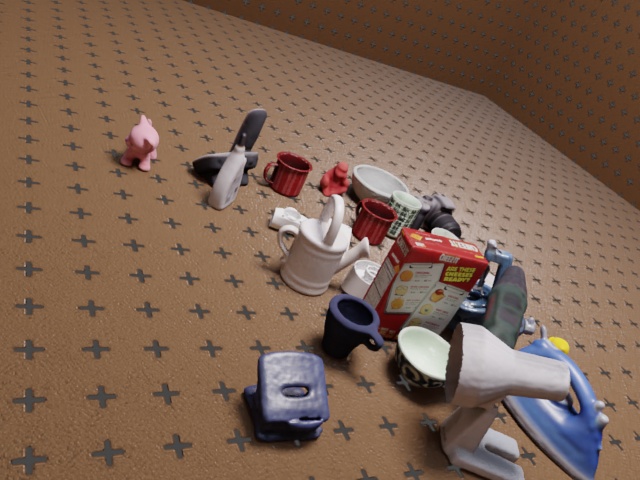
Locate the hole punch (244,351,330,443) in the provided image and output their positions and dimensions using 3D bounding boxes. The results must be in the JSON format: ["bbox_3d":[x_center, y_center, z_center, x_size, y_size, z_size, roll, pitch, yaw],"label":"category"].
[{"bbox_3d":[-0.040,0.218,0.801,0.109,0.091,0.101,8,33,-29],"label":"hole punch"}]

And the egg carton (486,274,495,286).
[{"bbox_3d":[0.370,0.126,1.299,0.107,0.069,0.151,32,29,13],"label":"egg carton"}]

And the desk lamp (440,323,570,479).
[{"bbox_3d":[0.261,0.243,0.869,0.203,0.213,0.118,23,29,-4],"label":"desk lamp"}]

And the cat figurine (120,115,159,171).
[{"bbox_3d":[-0.378,-0.216,1.227,0.067,0.117,0.127,16,30,-16],"label":"cat figurine"}]

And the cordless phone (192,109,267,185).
[{"bbox_3d":[-0.199,-0.220,1.306,0.094,0.185,0.148,39,31,23],"label":"cordless phone"}]

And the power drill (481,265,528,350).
[{"bbox_3d":[0.299,0.168,1.029,0.075,0.208,0.230,28,29,6],"label":"power drill"}]

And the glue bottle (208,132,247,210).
[{"bbox_3d":[-0.185,-0.150,1.212,0.037,0.173,0.078,29,29,7],"label":"glue bottle"}]

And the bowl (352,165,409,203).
[{"bbox_3d":[0.152,-0.131,1.550,0.168,0.074,0.167,19,29,-11],"label":"bowl"}]

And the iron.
[{"bbox_3d":[0.428,0.282,1.011,0.119,0.141,0.257,6,34,-31],"label":"iron"}]

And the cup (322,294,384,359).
[{"bbox_3d":[0.051,0.162,0.963,0.092,0.095,0.117,-9,44,-46],"label":"cup"}]

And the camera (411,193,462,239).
[{"bbox_3d":[0.311,-0.058,1.526,0.144,0.101,0.136,8,33,-29],"label":"camera"}]

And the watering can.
[{"bbox_3d":[0.010,0.003,1.090,0.173,0.194,0.100,5,35,-33],"label":"watering can"}]

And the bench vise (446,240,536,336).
[{"bbox_3d":[0.344,0.109,1.150,0.208,0.219,0.121,17,30,-14],"label":"bench vise"}]

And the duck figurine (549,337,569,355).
[{"bbox_3d":[0.475,0.242,1.172,0.077,0.086,0.105,26,29,2],"label":"duck figurine"}]

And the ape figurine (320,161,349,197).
[{"bbox_3d":[0.044,-0.164,1.500,0.078,0.092,0.076,20,29,-10],"label":"ape figurine"}]
